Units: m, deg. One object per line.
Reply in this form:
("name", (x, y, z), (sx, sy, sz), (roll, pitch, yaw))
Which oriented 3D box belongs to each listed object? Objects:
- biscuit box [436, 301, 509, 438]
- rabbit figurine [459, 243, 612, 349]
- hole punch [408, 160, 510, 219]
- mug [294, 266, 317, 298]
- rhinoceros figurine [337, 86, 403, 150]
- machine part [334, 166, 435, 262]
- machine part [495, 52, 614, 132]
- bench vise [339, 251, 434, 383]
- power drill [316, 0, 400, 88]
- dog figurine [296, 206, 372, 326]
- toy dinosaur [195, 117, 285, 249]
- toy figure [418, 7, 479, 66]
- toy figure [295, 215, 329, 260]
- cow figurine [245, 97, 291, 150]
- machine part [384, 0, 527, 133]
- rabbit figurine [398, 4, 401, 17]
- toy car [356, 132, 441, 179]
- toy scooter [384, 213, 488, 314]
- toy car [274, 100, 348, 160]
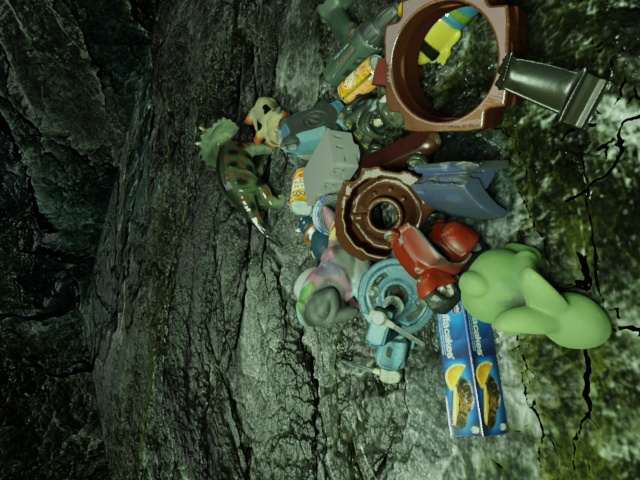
("biscuit box", (0.219, 0.181, 0.787), (0.059, 0.063, 0.202), (-25, 64, 50))
("rabbit figurine", (0.273, 0.073, 0.673), (0.170, 0.159, 0.121), (25, 96, 39))
("hole punch", (0.210, -0.076, 0.808), (0.142, 0.116, 0.092), (12, 102, 56))
("mug", (0.002, 0.125, 1.102), (0.107, 0.080, 0.109), (36, 109, 43))
("rhinoceros figurine", (0.102, -0.231, 1.003), (0.112, 0.073, 0.190), (-42, 22, 3))
("machine part", (0.111, -0.042, 0.915), (0.180, 0.056, 0.179), (3, 101, 15))
("machine part", (0.297, -0.197, 0.700), (0.084, 0.139, 0.039), (-68, -7, 29))
("bench vise", (0.105, 0.122, 0.813), (0.129, 0.240, 0.223), (21, 97, 15))
("power drill", (0.075, -0.447, 1.111), (0.232, 0.086, 0.207), (-47, 55, 44))
("dog figurine", (0.027, 0.038, 1.002), (0.108, 0.191, 0.219), (-23, 79, 66))
("toy dinosaur", (-0.205, -0.161, 1.361), (0.131, 0.192, 0.405), (-54, 42, 39))
("toy figure", (0.202, -0.370, 0.889), (0.180, 0.089, 0.082), (-44, 43, 46))
("toy figure", (-0.004, -0.003, 1.154), (0.155, 0.064, 0.057), (53, 164, 52))
("cow figurine", (-0.118, -0.299, 1.356), (0.127, 0.085, 0.195), (-60, 35, 29))
("machine part", (0.202, -0.266, 0.811), (0.202, 0.087, 0.200), (7, 108, 38))
("rabbit figurine", (0.149, -0.490, 0.940), (0.173, 0.121, 0.162), (38, 99, 35))
("toy car", (0.139, -0.149, 0.973), (0.202, 0.053, 0.089), (-21, 52, 54))
("toy scooter", (0.163, 0.013, 0.777), (0.135, 0.184, 0.075), (42, 133, 4))
("toy car", (-0.010, -0.221, 1.154), (0.102, 0.162, 0.109), (68, -178, -51))
